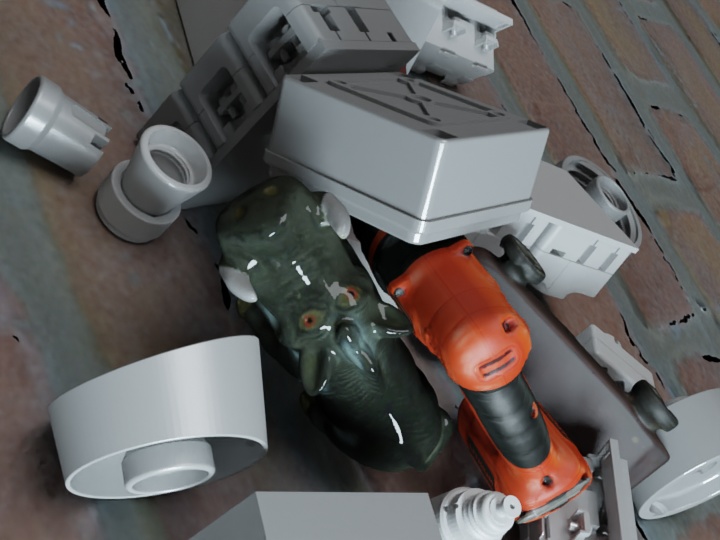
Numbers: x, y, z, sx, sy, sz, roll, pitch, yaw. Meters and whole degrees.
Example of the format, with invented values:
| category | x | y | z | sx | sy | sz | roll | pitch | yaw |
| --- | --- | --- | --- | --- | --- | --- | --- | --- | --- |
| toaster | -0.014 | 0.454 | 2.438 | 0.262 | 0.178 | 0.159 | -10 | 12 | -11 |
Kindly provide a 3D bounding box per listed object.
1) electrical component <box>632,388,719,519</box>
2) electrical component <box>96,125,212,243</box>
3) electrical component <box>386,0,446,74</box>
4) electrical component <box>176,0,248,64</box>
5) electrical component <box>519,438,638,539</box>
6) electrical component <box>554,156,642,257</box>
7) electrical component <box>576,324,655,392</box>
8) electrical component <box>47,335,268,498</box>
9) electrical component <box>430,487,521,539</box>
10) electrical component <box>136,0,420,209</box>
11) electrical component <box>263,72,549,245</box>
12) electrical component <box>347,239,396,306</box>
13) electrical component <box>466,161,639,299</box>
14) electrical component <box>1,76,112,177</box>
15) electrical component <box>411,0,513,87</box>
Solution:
| category | x | y | z | sx | sy | sz | roll | pitch | yaw |
| --- | --- | --- | --- | --- | --- | --- | --- | --- | --- |
| electrical component | 0.235 | 0.126 | 0.776 | 0.108 | 0.108 | 0.060 | 8 | 47 | -43 |
| electrical component | -0.115 | -0.047 | 0.597 | 0.045 | 0.055 | 0.045 | 28 | 41 | -27 |
| electrical component | 0.023 | -0.187 | 0.818 | 0.057 | 0.113 | 0.078 | 27 | 39 | -3 |
| electrical component | -0.071 | -0.182 | 0.737 | 0.062 | 0.089 | 0.150 | 10 | 52 | -42 |
| electrical component | 0.131 | 0.171 | 0.654 | 0.063 | 0.078 | 0.121 | 15 | 44 | -9 |
| electrical component | 0.196 | -0.049 | 0.927 | 0.108 | 0.060 | 0.108 | 28 | 41 | -27 |
| electrical component | 0.182 | 0.073 | 0.814 | 0.066 | 0.047 | 0.076 | 39 | 27 | -14 |
| electrical component | -0.090 | 0.065 | 0.489 | 0.099 | 0.099 | 0.064 | 9 | 58 | -43 |
| electrical component | 0.061 | 0.141 | 0.602 | 0.040 | 0.078 | 0.040 | 15 | 59 | -27 |
| electrical component | -0.053 | -0.107 | 0.636 | 0.089 | 0.150 | 0.061 | -14 | 69 | -52 |
| electrical component | 0.025 | -0.064 | 0.569 | 0.109 | 0.056 | 0.109 | 27 | 25 | 32 |
| electrical component | 0.000 | 0.000 | 0.691 | 0.065 | 0.044 | 0.044 | 15 | 48 | -32 |
| electrical component | 0.104 | -0.045 | 0.801 | 0.186 | 0.060 | 0.105 | 15 | 30 | -39 |
| electrical component | -0.165 | -0.077 | 0.586 | 0.046 | 0.040 | 0.040 | 32 | 39 | -32 |
| electrical component | 0.061 | -0.206 | 0.921 | 0.121 | 0.079 | 0.063 | 13 | 71 | -40 |
